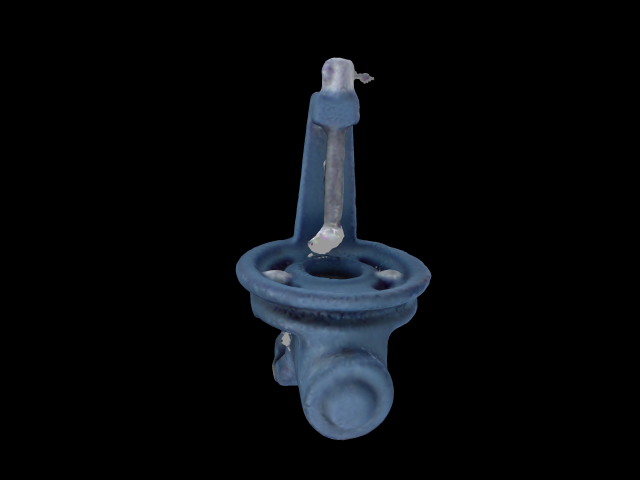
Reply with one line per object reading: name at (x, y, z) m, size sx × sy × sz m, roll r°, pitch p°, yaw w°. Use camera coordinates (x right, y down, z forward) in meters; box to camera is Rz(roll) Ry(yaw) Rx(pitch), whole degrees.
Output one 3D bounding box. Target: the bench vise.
bench vise at (-0.007, 0.001, 0.395) m, size 0.122 × 0.220 × 0.207 m, roll 0°, pitch 0°, yaw -25°
